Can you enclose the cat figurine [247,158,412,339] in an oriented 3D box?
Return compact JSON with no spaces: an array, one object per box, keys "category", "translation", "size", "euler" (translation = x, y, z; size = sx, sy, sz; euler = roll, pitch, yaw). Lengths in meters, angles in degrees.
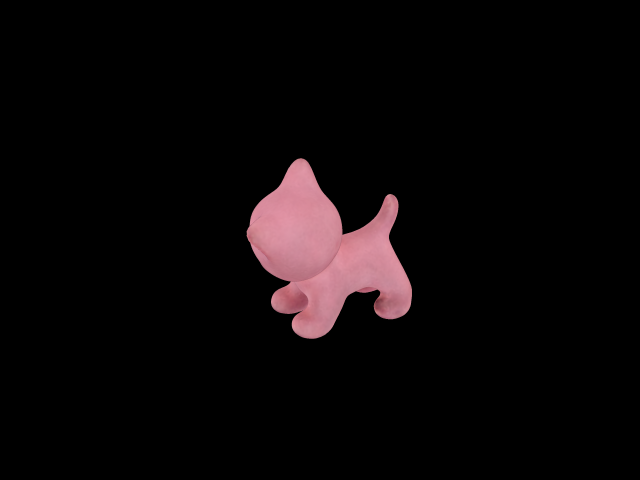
[{"category":"cat figurine","translation":[0.004,0.001,0.400],"size":[0.128,0.118,0.067],"euler":[-12,27,-25]}]
